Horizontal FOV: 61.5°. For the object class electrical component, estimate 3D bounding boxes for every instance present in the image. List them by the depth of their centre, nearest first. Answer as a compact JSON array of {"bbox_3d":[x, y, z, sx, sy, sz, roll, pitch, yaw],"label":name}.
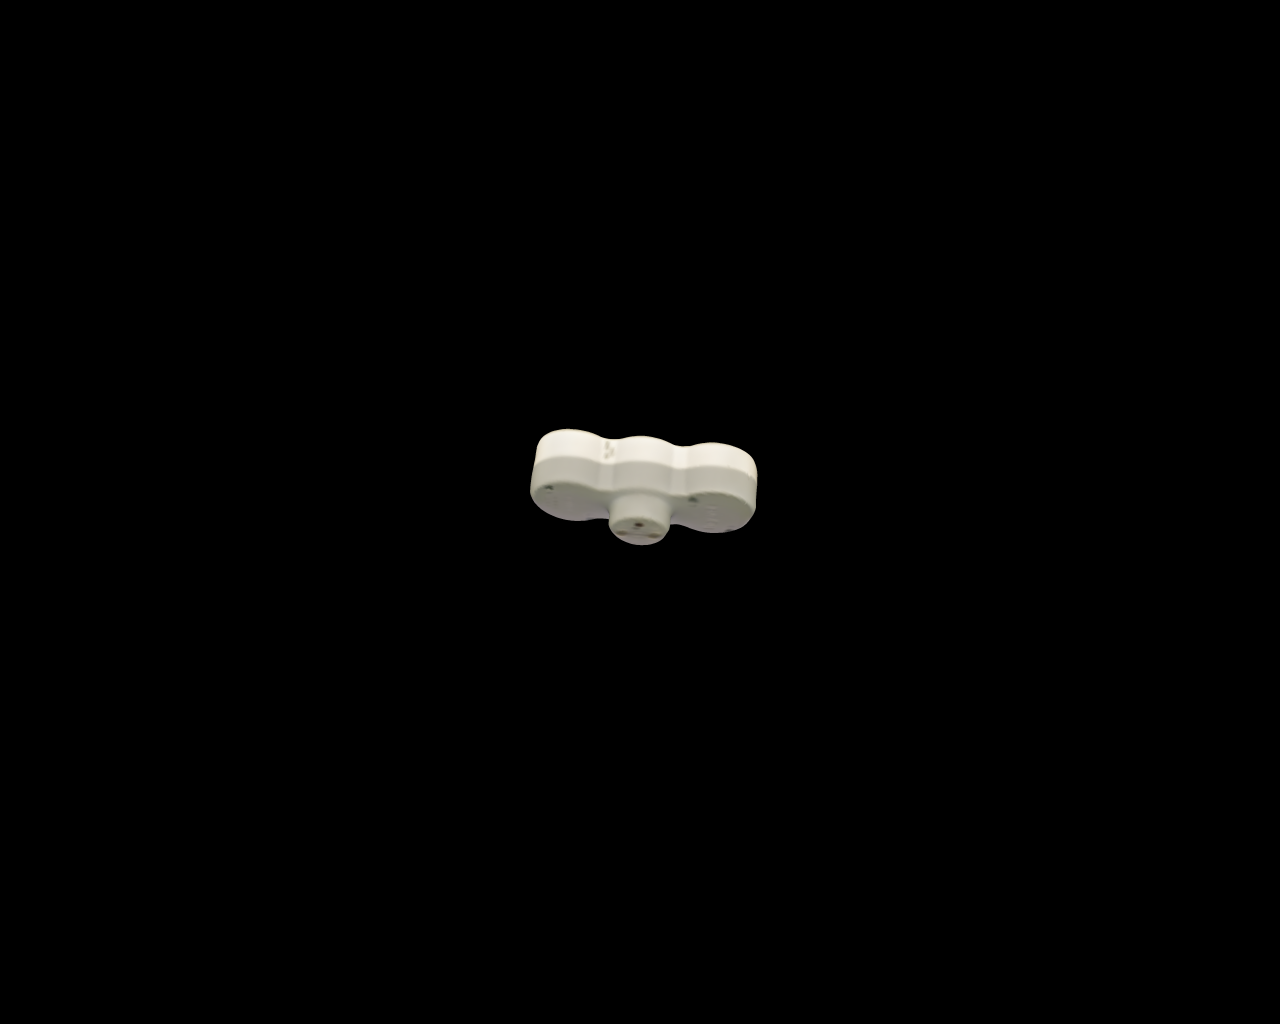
[{"bbox_3d":[0.001,-0.003,0.650,0.138,0.074,0.052,5,-31,3],"label":"electrical component"}]
